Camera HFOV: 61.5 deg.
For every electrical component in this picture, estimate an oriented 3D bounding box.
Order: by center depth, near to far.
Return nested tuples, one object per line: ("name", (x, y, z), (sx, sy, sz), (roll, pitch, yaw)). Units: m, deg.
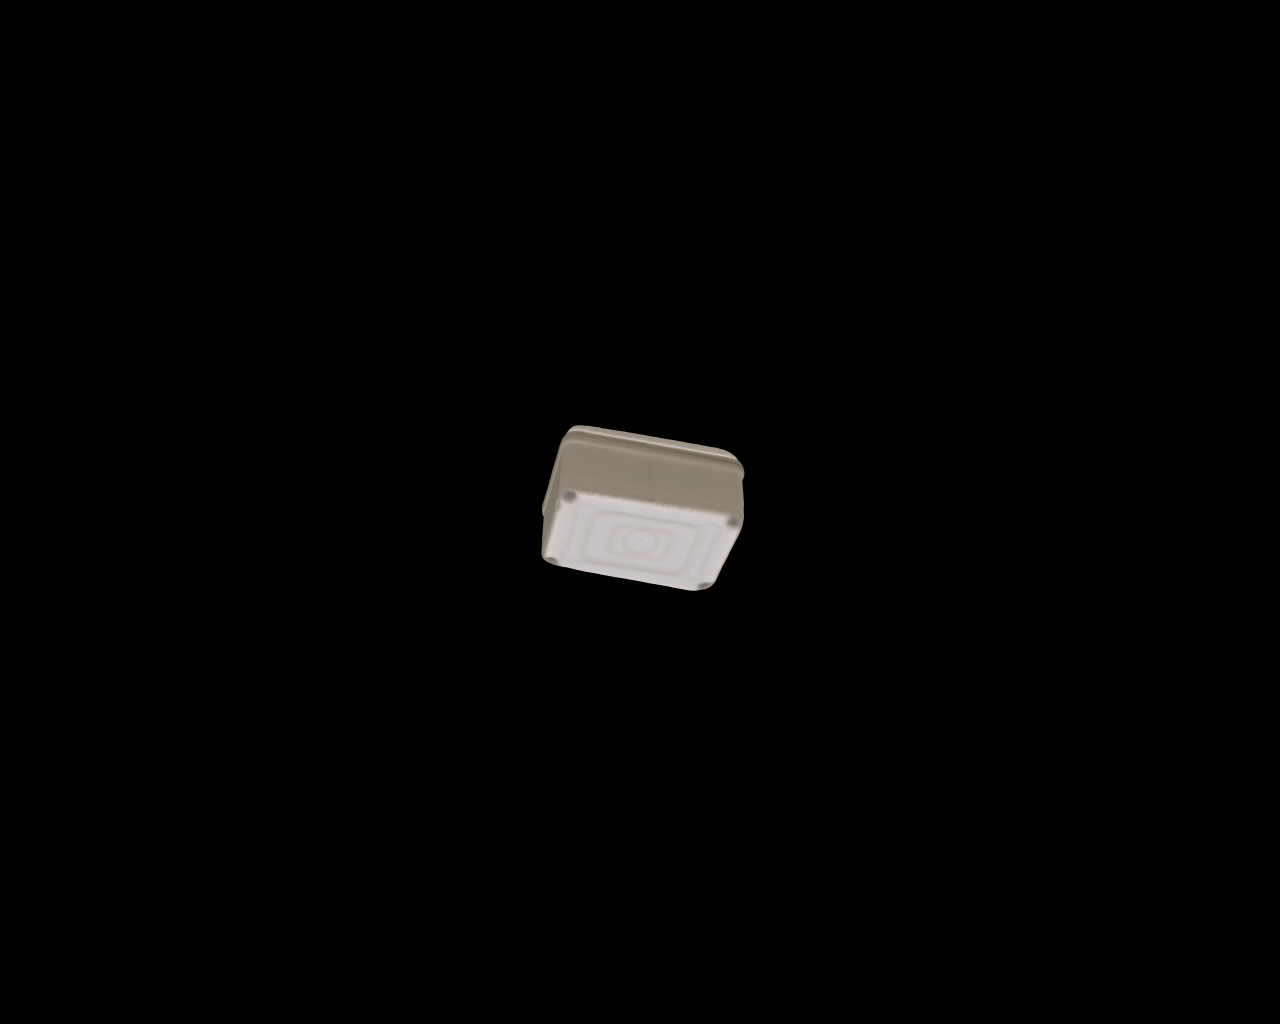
("electrical component", (0.001, -0.003, 0.650), (0.113, 0.057, 0.078), (10, -43, -11))
